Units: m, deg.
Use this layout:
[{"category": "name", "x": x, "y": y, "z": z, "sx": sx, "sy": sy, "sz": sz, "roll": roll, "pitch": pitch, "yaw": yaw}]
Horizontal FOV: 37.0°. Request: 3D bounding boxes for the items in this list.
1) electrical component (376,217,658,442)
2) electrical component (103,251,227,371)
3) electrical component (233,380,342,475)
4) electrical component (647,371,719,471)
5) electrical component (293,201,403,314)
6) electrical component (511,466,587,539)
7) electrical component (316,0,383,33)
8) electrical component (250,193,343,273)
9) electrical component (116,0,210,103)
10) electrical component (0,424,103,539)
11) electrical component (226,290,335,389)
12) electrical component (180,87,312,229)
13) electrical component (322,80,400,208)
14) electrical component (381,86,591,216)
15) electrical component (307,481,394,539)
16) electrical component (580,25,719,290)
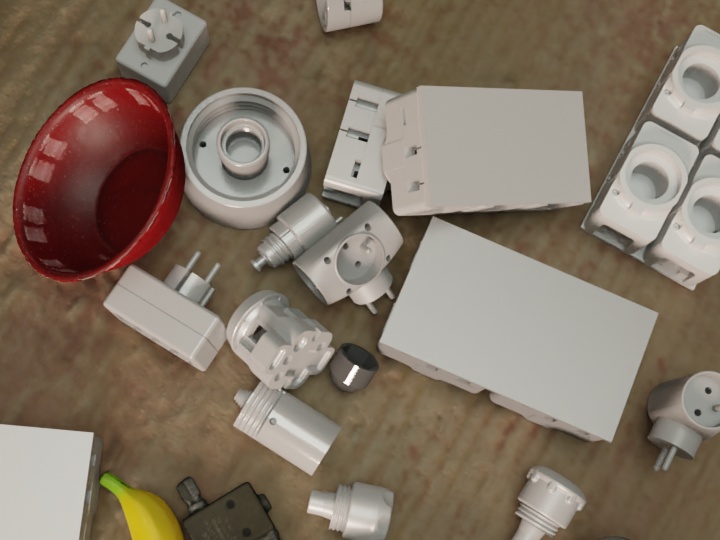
[{"category": "electrical component", "x": 0.118, "y": 0.049, "z": 0.834, "sx": 0.186, "sy": 0.060, "sz": 0.105, "roll": 23, "pitch": 77, "yaw": 1}, {"category": "electrical component", "x": -0.136, "y": 0.021, "z": 0.821, "sx": 0.083, "sy": 0.047, "sz": 0.075, "roll": 30, "pitch": 77, "yaw": 12}, {"category": "electrical component", "x": -0.059, "y": 0.115, "z": 0.815, "sx": 0.081, "sy": 0.043, "sz": 0.043, "roll": 32, "pitch": 78, "yaw": 3}, {"category": "electrical component", "x": 0.245, "y": 0.118, "z": 0.819, "sx": 0.043, "sy": 0.077, "sz": 0.079, "roll": 29, "pitch": 78, "yaw": 2}, {"category": "electrical component", "x": 0.000, "y": 0.000, "z": 0.839, "sx": 0.077, "sy": 0.044, "sz": 0.079, "roll": -40, "pitch": 118, "yaw": -10}, {"category": "electrical component", "x": 0.138, "y": 0.183, "z": 0.815, "sx": 0.048, "sy": 0.048, "sz": 0.062, "roll": 33, "pitch": 84, "yaw": 3}, {"category": "electrical component", "x": -0.009, "y": -0.227, "z": 0.888, "sx": 0.047, "sy": 0.055, "sz": 0.055, "roll": -10, "pitch": 79, "yaw": -9}, {"category": "electrical component", "x": -0.053, "y": -0.027, "z": 0.848, "sx": 0.078, "sy": 0.040, "sz": 0.040, "roll": -39, "pitch": 83, "yaw": -11}, {"category": "electrical component", "x": -0.158, "y": -0.182, "z": 0.855, "sx": 0.047, "sy": 0.076, "sz": 0.065, "roll": 29, "pitch": 77, "yaw": 2}, {"category": "electrical component", "x": -0.252, "y": 0.207, "z": 0.772, "sx": 0.105, "sy": 0.060, "sz": 0.186, "roll": 6, "pitch": 77, "yaw": -3}, {"category": "electrical component", "x": -0.064, "y": 0.052, "z": 0.815, "sx": 0.057, "sy": 0.078, "sz": 0.058, "roll": 39, "pitch": 104, "yaw": 27}, {"category": "electrical component", "x": -0.091, "y": -0.092, "z": 0.848, "sx": 0.108, "sy": 0.060, "sz": 0.108, "roll": 1, "pitch": 78, "yaw": -4}, {"category": "electrical component", "x": 0.009, "y": -0.097, "z": 0.862, "sx": 0.056, "sy": 0.050, "sz": 0.089, "roll": 16, "pitch": 77, "yaw": -1}, {"category": "electrical component", "x": 0.098, "y": -0.091, "z": 0.832, "sx": 0.150, "sy": 0.062, "sz": 0.089, "roll": -3, "pitch": 88, "yaw": -28}, {"category": "electrical component", "x": -0.008, "y": 0.179, "z": 0.805, "sx": 0.062, "sy": 0.043, "sz": 0.043, "roll": 12, "pitch": 77, "yaw": 0}, {"category": "electrical component", "x": 0.274, "y": -0.094, "z": 0.876, "sx": 0.105, "sy": 0.060, "sz": 0.186, "roll": 29, "pitch": 77, "yaw": 2}]
